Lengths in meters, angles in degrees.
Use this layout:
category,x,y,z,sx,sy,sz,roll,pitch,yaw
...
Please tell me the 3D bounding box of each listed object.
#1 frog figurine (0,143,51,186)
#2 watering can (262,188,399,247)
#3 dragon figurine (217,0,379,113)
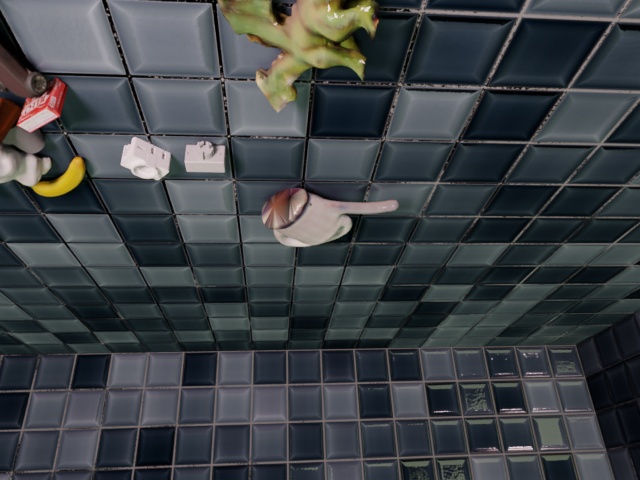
category,x,y,z,sx,sy,sz,roll,pitch,yaw
frog figurine,-0.649,-0.163,1.070,0.161,0.122,0.137,-25,10,-33
watering can,0.004,-0.065,1.286,0.344,0.106,0.222,-24,-35,35
dragon figurine,-0.037,-0.341,0.774,0.243,0.125,0.401,7,-30,0
